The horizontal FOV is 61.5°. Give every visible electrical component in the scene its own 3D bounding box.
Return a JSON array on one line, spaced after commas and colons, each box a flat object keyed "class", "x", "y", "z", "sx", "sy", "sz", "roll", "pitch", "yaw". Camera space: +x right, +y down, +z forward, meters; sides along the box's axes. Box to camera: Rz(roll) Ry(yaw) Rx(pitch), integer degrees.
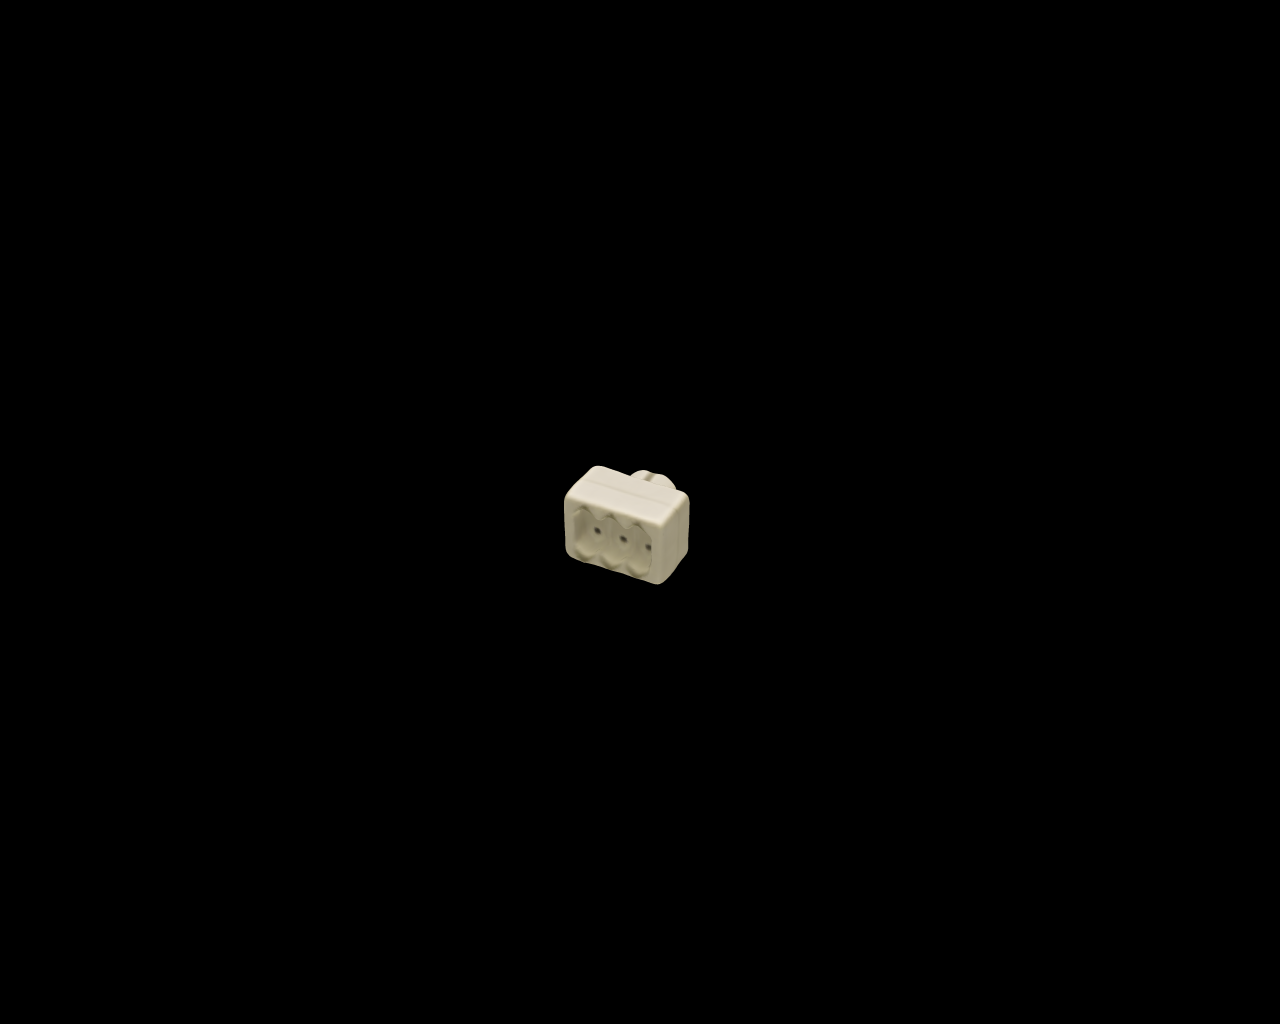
[{"class": "electrical component", "x": 0.001, "y": -0.003, "z": 0.650, "sx": 0.066, "sy": 0.047, "sz": 0.077, "roll": 17, "pitch": 40, "yaw": 22}]
